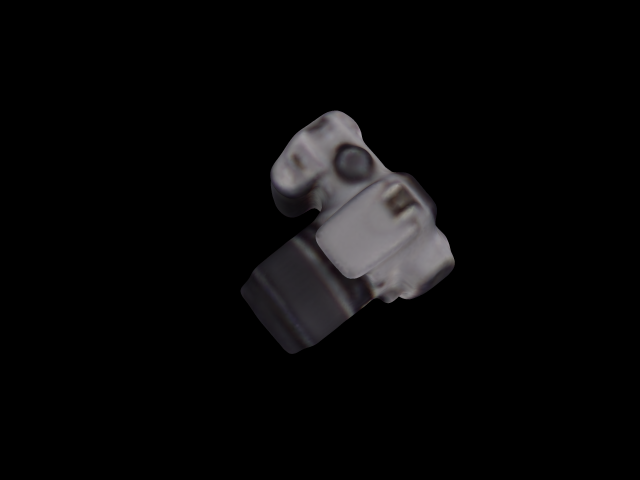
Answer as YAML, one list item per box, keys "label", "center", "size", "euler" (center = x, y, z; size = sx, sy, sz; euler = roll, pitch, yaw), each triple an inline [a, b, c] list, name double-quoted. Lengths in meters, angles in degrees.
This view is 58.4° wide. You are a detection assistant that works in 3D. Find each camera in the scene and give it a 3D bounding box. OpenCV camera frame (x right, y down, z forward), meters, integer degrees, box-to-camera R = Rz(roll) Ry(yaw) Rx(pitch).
- label: "camera"
  center: [0.004, 0.001, 0.400]
  size: [0.137, 0.101, 0.143]
  euler: [-38, 81, -7]
